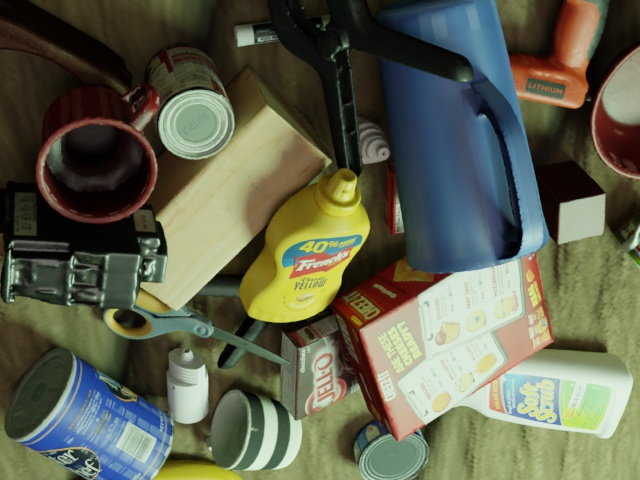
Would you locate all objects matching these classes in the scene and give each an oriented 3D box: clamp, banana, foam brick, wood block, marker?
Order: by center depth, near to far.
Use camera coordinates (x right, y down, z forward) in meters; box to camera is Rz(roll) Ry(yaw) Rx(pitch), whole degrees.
[{"bbox_3d":[0.026,-0.173,0.908,0.165,0.036,0.210,-31,91,40],"label":"clamp"},{"bbox_3d":[-0.017,-0.192,0.965,0.121,0.020,0.020,-9,123,-9],"label":"marker"},{"bbox_3d":[-0.099,-0.046,0.991,0.206,0.091,0.090,-43,122,13],"label":"wood block"},{"bbox_3d":[0.253,-0.039,1.098,0.053,0.078,0.051,-11,122,-8],"label":"foam brick"},{"bbox_3d":[-0.056,0.066,1.105,0.171,0.039,0.120,-16,124,0],"label":"clamp"},{"bbox_3d":[-0.167,0.280,1.211,0.197,0.037,0.070,7,117,-19],"label":"banana"}]

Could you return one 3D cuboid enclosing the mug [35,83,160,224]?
[{"bbox_3d":[-0.173,-0.081,0.853,0.093,0.081,0.117,36,106,-31],"label":"mug"}]

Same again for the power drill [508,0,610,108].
[{"bbox_3d":[0.215,-0.223,0.984,0.184,0.057,0.188,10,119,-20],"label":"power drill"}]

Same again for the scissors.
[{"bbox_3d":[-0.136,0.096,1.084,0.201,0.016,0.096,37,120,-15],"label":"scissors"}]

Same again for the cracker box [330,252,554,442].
[{"bbox_3d":[0.132,0.085,1.118,0.213,0.072,0.164,-30,125,-15],"label":"cracker box"}]

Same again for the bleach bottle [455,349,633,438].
[{"bbox_3d":[0.229,0.173,1.236,0.250,0.068,0.103,5,119,-15],"label":"bleach bottle"}]

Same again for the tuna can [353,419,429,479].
[{"bbox_3d":[0.083,0.249,1.260,0.086,0.034,0.086,-7,123,-11],"label":"tuna can"}]

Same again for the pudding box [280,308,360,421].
[{"bbox_3d":[0.003,0.129,1.138,0.089,0.039,0.113,-23,133,-28],"label":"pudding box"}]

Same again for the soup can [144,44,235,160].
[{"bbox_3d":[-0.115,-0.122,0.933,0.068,0.102,0.068,-7,122,-11],"label":"soup can"}]

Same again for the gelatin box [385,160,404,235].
[{"bbox_3d":[0.111,-0.048,1.083,0.089,0.030,0.073,-7,124,-10],"label":"gelatin box"}]

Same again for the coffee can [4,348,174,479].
[{"bbox_3d":[-0.235,0.189,1.096,0.103,0.103,0.140,-43,122,13],"label":"coffee can"}]

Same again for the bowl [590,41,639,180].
[{"bbox_3d":[0.335,-0.143,1.067,0.162,0.055,0.162,-7,123,-11],"label":"bowl"}]

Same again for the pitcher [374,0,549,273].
[{"bbox_3d":[0.127,-0.098,0.956,0.149,0.144,0.243,-5,107,27],"label":"pitcher"}]

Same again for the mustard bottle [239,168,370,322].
[{"bbox_3d":[-0.006,0.002,0.986,0.096,0.058,0.192,-5,145,-26],"label":"mustard bottle"}]
